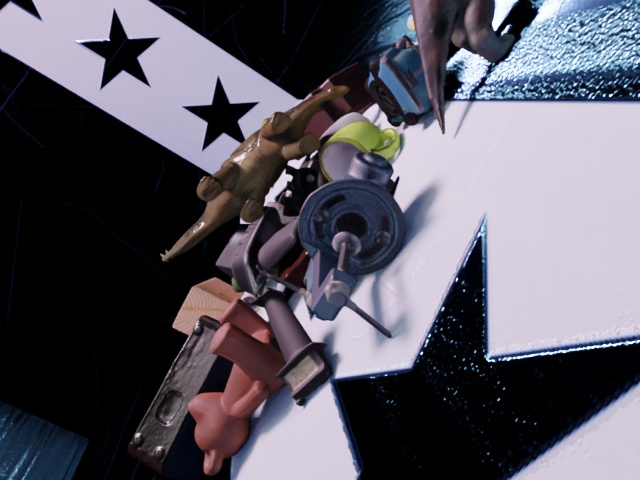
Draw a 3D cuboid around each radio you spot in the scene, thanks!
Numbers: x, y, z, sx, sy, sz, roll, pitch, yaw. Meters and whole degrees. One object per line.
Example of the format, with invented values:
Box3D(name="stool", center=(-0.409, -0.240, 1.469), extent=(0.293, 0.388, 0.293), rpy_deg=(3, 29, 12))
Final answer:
Box3D(name="radio", center=(-0.179, 0.235, 0.805), extent=(0.229, 0.073, 0.131), rpy_deg=(-65, -25, -17))

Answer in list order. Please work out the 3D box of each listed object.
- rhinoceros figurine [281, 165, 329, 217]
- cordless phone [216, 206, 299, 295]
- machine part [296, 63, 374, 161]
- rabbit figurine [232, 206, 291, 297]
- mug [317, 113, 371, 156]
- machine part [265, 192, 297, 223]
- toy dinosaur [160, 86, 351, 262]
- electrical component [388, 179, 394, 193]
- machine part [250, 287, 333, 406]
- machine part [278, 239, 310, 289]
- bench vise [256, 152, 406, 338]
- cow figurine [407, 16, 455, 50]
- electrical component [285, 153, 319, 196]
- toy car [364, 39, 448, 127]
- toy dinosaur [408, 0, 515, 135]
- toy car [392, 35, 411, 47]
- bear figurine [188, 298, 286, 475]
Box3D(name="rhinoceros figurine", center=(-0.013, -0.088, 0.965), extent=(0.190, 0.112, 0.073), rpy_deg=(127, 153, -74))
Box3D(name="cordless phone", center=(-0.075, -0.007, 0.869), extent=(0.184, 0.088, 0.147), rpy_deg=(-38, 20, 43))
Box3D(name="machine part", center=(0.017, -0.264, 1.122), extent=(0.201, 0.087, 0.201), rpy_deg=(-33, 8, 43))
Box3D(name="rabbit figurine", center=(-0.123, 0.037, 1.064), extent=(0.170, 0.121, 0.159), rpy_deg=(-25, 56, 42))
Box3D(name="mug", center=(0.053, -0.176, 0.989), extent=(0.107, 0.081, 0.109), rpy_deg=(-55, -18, -37))
Box3D(name="machine part", center=(-0.120, 0.004, 1.189), extent=(0.243, 0.079, 0.079), rpy_deg=(-65, 15, -17))
Box3D(name="toy dinosaur", center=(-0.129, -0.100, 0.914), extent=(0.471, 0.105, 0.199), rpy_deg=(-41, 14, 11))
Box3D(name="electrical component", center=(0.062, -0.055, 0.753), extent=(0.078, 0.045, 0.102), rpy_deg=(-46, 20, 46))
Box3D(name="machine part", center=(-0.036, 0.118, 0.637), extent=(0.084, 0.039, 0.139), rpy_deg=(-55, 54, 33))
Box3D(name="machine part", center=(-0.002, -0.003, 0.842), extent=(0.179, 0.056, 0.179), rpy_deg=(-55, 14, 21))
Box3D(name="bench vise", center=(0.019, 0.020, 0.613), extent=(0.223, 0.129, 0.241), rpy_deg=(-55, 10, 26))
Box3D(name="cow figurine", center=(0.178, -0.312, 0.831), extent=(0.167, 0.068, 0.098), rpy_deg=(-48, 38, 31))
Box3D(name="electrical component", center=(-0.023, -0.118, 1.147), extent=(0.134, 0.058, 0.115), rpy_deg=(-37, 24, 56))
Box3D(name="toy car", center=(0.134, -0.232, 0.789), extent=(0.103, 0.109, 0.161), rpy_deg=(-36, 4, 1))
Box3D(name="toy dinosaur", center=(0.173, -0.344, 0.671), extent=(0.405, 0.192, 0.131), rpy_deg=(-63, 13, -21))
Box3D(name="toy car", center=(0.149, -0.328, 0.995), extent=(0.089, 0.053, 0.202), rpy_deg=(-34, 22, 12))
Box3D(name="bear figurine", center=(-0.123, 0.197, 0.713), extent=(0.196, 0.132, 0.120), rpy_deg=(-49, 10, 14))
